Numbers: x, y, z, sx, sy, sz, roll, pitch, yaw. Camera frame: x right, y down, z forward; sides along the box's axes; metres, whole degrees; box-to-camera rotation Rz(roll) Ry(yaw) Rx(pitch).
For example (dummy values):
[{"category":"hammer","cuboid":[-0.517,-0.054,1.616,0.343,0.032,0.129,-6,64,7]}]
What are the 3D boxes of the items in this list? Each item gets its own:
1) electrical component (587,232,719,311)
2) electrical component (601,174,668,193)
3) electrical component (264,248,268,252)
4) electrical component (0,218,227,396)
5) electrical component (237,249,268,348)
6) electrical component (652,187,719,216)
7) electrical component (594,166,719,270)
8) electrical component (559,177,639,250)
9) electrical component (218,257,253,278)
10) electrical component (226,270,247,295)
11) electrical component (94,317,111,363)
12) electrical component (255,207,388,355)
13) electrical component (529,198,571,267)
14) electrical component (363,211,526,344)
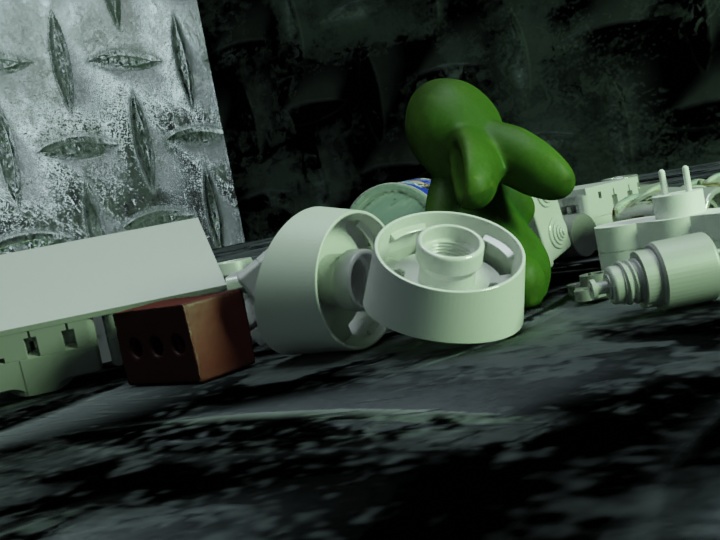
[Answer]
[{"category":"electrical component","cuboid":[0.170,0.004,0.618,0.078,0.040,0.040,-12,4,-3]},{"category":"electrical component","cuboid":[0.291,-0.073,1.187,0.108,0.060,0.108,-11,5,1]},{"category":"electrical component","cuboid":[-0.062,0.006,1.035,0.081,0.063,0.042,-8,5,39]},{"category":"electrical component","cuboid":[-0.200,0.028,0.813,0.186,0.060,0.105,-12,34,-15]},{"category":"electrical component","cuboid":[-0.067,0.030,0.770,0.077,0.065,0.047,-40,7,-4]},{"category":"electrical component","cuboid":[0.271,-0.041,0.866,0.055,0.055,0.047,-14,9,-40]},{"category":"electrical component","cuboid":[0.237,-0.039,0.793,0.138,0.073,0.052,-7,6,43]},{"category":"electrical component","cuboid":[0.203,-0.050,1.105,0.089,0.061,0.150,-14,5,-40]},{"category":"electrical component","cuboid":[-0.124,0.018,1.078,0.048,0.055,0.066,-14,5,-34]},{"category":"electrical component","cuboid":[-0.083,0.023,0.950,0.056,0.050,0.089,-11,4,-2]},{"category":"electrical component","cuboid":[-0.241,0.054,0.904,0.050,0.055,0.089,-7,6,45]},{"category":"electrical component","cuboid":[-0.020,0.008,0.703,0.064,0.099,0.099,0,10,37]},{"category":"electrical component","cuboid":[0.138,-0.046,0.989,0.100,0.099,0.048,-7,19,43]},{"category":"electrical component","cuboid":[0.052,0.009,0.650,0.099,0.064,0.099,2,33,-2]}]
